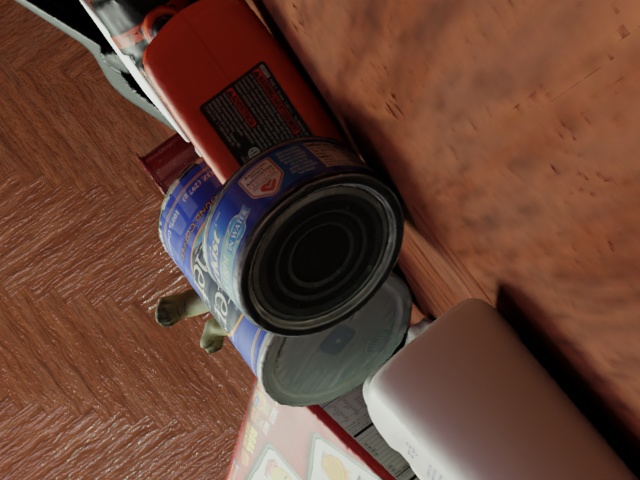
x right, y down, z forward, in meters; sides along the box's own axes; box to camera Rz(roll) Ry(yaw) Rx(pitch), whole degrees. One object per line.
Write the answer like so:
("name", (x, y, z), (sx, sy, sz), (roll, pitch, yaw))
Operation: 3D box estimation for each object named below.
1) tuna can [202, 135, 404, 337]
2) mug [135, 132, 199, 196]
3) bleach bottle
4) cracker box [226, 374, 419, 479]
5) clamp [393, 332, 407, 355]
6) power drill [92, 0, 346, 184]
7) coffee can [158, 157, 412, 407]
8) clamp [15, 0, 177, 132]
("tuna can", (-0.006, 0.000, 0.467), (0.034, 0.086, 0.086), (46, 172, 45))
("mug", (-0.076, -0.043, 0.826), (0.117, 0.081, 0.093), (54, 175, -3))
("bleach bottle", (0.121, 0.137, 0.395), (0.251, 0.068, 0.102), (48, 175, 22))
("cracker box", (0.034, 0.191, 0.787), (0.214, 0.072, 0.164), (41, 137, 24))
("clamp", (0.056, 0.086, 0.761), (0.120, 0.039, 0.171), (57, -178, 23))
("power drill", (-0.064, -0.094, 0.535), (0.184, 0.057, 0.188), (52, 179, -25))
("coffee can", (-0.024, 0.018, 0.656), (0.140, 0.103, 0.102), (49, 174, 39))
("clamp", (-0.158, -0.153, 0.823), (0.165, 0.036, 0.209), (11, 151, 39))
